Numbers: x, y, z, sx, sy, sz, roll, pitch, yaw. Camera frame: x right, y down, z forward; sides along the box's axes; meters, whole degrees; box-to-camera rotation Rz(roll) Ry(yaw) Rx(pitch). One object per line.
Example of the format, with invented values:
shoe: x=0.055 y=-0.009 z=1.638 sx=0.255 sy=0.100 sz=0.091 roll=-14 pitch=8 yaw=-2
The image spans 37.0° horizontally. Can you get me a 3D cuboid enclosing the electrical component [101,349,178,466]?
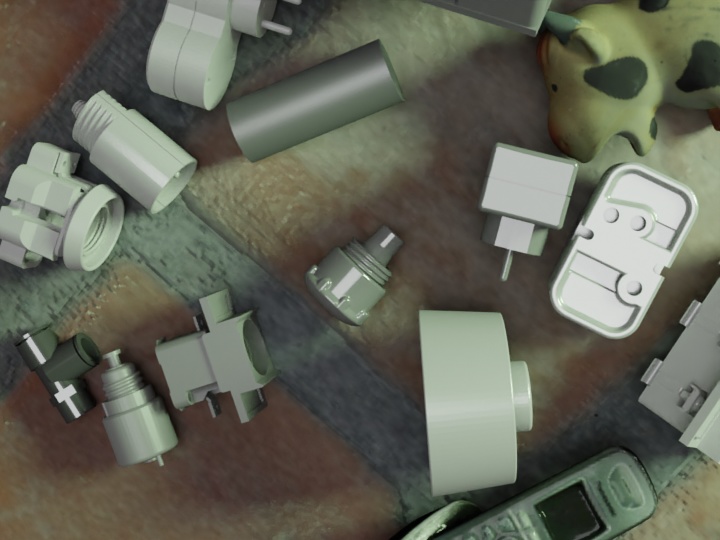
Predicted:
electrical component: x=-0.146 y=0.089 z=0.690 sx=0.040 sy=0.040 sz=0.078 roll=-20 pitch=92 yaw=10

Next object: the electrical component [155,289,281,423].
electrical component: x=-0.091 y=0.057 z=0.678 sx=0.064 sy=0.042 sz=0.081 roll=-18 pitch=92 yaw=11

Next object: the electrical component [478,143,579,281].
electrical component: x=0.092 y=-0.031 z=0.620 sx=0.047 sy=0.083 sz=0.075 roll=15 pitch=97 yaw=7

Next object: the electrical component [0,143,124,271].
electrical component: x=-0.186 y=-0.033 z=0.676 sx=0.057 sy=0.058 sz=0.078 roll=22 pitch=98 yaw=9

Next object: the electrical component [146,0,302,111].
electrical component: x=-0.072 y=-0.163 z=0.648 sx=0.074 sy=0.052 sz=0.138 roll=19 pitch=97 yaw=7

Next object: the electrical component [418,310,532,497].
electrical component: x=0.068 y=0.075 z=0.624 sx=0.060 sy=0.108 sz=0.108 roll=-4 pitch=95 yaw=3

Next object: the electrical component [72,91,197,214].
electrical component: x=-0.147 y=-0.077 z=0.672 sx=0.081 sy=0.043 sz=0.043 roll=40 pitch=100 yaw=3

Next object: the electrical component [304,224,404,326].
electrical component: x=0.000 y=0.000 z=0.658 sx=0.048 sy=0.048 sz=0.062 roll=43 pitch=93 yaw=3

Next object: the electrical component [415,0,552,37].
electrical component: x=0.026 y=-0.209 z=0.582 sx=0.186 sy=0.060 sz=0.105 roll=20 pitch=56 yaw=10

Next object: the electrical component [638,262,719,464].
electrical component: x=0.219 y=0.043 z=0.614 sx=0.063 sy=0.079 sz=0.121 roll=37 pitch=101 yaw=33

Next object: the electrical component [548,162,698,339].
electrical component: x=0.150 y=-0.013 z=0.625 sx=0.054 sy=0.059 sz=0.095 roll=27 pitch=99 yaw=5
